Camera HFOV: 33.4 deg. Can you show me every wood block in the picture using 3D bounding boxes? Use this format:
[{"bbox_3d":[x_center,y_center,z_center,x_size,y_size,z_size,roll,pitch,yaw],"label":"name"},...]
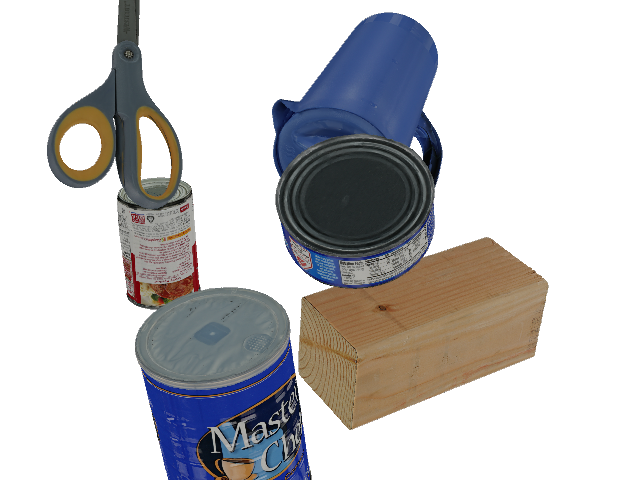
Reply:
[{"bbox_3d":[0.092,0.078,0.957,0.205,0.090,0.091,-16,37,-27],"label":"wood block"}]

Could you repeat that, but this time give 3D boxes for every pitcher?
[{"bbox_3d":[0.058,-0.139,1.151,0.145,0.149,0.242,2,38,22],"label":"pitcher"}]

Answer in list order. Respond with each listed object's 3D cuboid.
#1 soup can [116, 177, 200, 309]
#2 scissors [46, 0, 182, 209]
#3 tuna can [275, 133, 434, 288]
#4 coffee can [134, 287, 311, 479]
[{"bbox_3d":[-0.146,0.002,0.965,0.068,0.102,0.068,-1,25,0],"label":"soup can"},{"bbox_3d":[-0.146,-0.114,0.709,0.096,0.202,0.016,-9,-15,-28],"label":"scissors"},{"bbox_3d":[0.020,-0.016,0.584,0.086,0.086,0.034,0,-38,8],"label":"tuna can"},{"bbox_3d":[-0.064,0.118,0.735,0.103,0.140,0.103,-5,32,3],"label":"coffee can"}]
